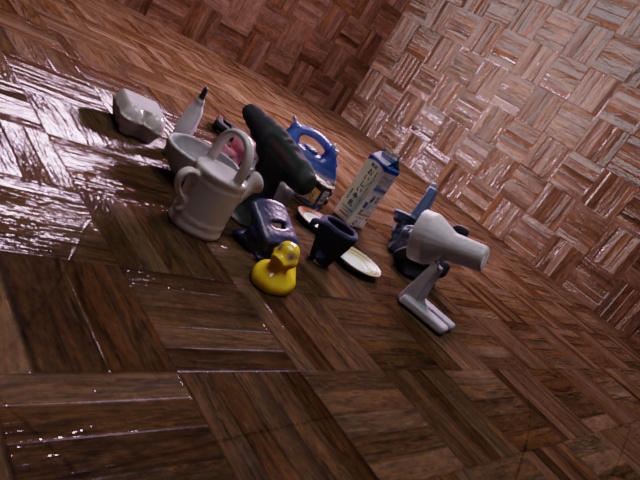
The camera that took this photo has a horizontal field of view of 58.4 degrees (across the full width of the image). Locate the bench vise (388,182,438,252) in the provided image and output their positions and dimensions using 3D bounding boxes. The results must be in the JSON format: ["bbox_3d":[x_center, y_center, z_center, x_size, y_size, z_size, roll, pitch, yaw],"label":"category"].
[{"bbox_3d":[0.288,-0.056,1.658,0.122,0.219,0.207,26,18,-21],"label":"bench vise"}]

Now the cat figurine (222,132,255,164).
[{"bbox_3d":[-0.208,-0.226,1.413,0.128,0.117,0.067,10,28,-52],"label":"cat figurine"}]

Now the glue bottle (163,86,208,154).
[{"bbox_3d":[-0.290,-0.265,1.276,0.037,0.173,0.078,30,17,-8],"label":"glue bottle"}]

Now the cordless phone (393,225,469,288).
[{"bbox_3d":[0.298,0.021,1.520,0.148,0.185,0.094,23,19,-29],"label":"cordless phone"}]

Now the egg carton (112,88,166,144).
[{"bbox_3d":[-0.407,-0.278,1.284,0.108,0.069,0.150,19,22,-39],"label":"egg carton"}]

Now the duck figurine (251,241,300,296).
[{"bbox_3d":[-0.064,0.041,0.985,0.077,0.086,0.105,37,17,14],"label":"duck figurine"}]

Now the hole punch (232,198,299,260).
[{"bbox_3d":[-0.091,-0.017,1.089,0.100,0.091,0.109,42,19,29],"label":"hole punch"}]

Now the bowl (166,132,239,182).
[{"bbox_3d":[-0.253,-0.150,1.194,0.168,0.074,0.167,30,17,-10],"label":"bowl"}]

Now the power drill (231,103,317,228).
[{"bbox_3d":[-0.121,-0.138,1.169,0.229,0.208,0.076,40,18,22],"label":"power drill"}]

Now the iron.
[{"bbox_3d":[-0.025,-0.298,1.904,0.259,0.141,0.118,27,18,-20],"label":"iron"}]

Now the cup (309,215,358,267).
[{"bbox_3d":[0.011,0.004,1.207,0.118,0.095,0.091,20,21,-37],"label":"cup"}]

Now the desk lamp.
[{"bbox_3d":[0.267,0.066,1.291,0.202,0.213,0.118,40,18,22],"label":"desk lamp"}]

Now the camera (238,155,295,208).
[{"bbox_3d":[-0.137,-0.147,1.351,0.144,0.100,0.136,24,19,-26],"label":"camera"}]

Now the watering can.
[{"bbox_3d":[-0.174,-0.105,1.005,0.101,0.194,0.173,36,17,11],"label":"watering can"}]
